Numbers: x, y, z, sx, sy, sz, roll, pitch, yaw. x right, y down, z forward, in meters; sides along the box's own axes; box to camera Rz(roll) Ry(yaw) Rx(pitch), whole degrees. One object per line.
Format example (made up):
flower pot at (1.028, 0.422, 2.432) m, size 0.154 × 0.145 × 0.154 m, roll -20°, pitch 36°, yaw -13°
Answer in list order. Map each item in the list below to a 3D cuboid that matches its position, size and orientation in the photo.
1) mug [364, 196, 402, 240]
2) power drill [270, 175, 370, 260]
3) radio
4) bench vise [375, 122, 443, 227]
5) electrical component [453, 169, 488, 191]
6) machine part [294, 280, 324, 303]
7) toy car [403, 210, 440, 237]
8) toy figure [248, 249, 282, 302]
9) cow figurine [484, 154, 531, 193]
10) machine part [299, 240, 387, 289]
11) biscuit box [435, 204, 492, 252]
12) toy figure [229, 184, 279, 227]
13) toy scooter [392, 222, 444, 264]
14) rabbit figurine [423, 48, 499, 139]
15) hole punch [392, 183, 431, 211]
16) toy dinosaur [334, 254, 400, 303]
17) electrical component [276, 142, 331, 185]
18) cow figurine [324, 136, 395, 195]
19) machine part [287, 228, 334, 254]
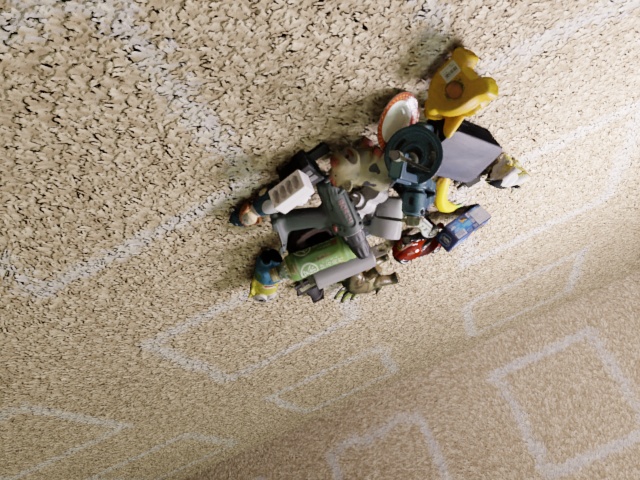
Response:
mug at (0.163, -0.063, 1.379) m, size 0.110 × 0.107 × 0.081 m, roll 12°, pitch -170°, yaw 2°
power drill at (-0.003, -0.027, 1.255) m, size 0.207 × 0.086 × 0.231 m, roll -12°, pitch 119°, yaw 9°
radio at (0.316, -0.213, 1.263) m, size 0.229 × 0.073 × 0.131 m, roll 5°, pitch 139°, yaw -43°
bench vise at (0.179, -0.135, 1.084) m, size 0.240 × 0.129 × 0.223 m, roll -5°, pitch 112°, yaw -67°
electrical component at (0.406, -0.168, 1.449) m, size 0.094 × 0.021 × 0.063 m, roll -31°, pitch 149°, yaw 13°
machine part at (-0.026, 0.152, 1.656) m, size 0.084 × 0.039 × 0.138 m, roll -35°, pitch 148°, yaw 4°
toy car at (0.270, -0.060, 1.477) m, size 0.056 × 0.073 × 0.201 m, roll -37°, pitch 148°, yaw 16°
toy figure at (-0.141, 0.094, 1.435) m, size 0.082 × 0.089 × 0.180 m, roll 12°, pitch 133°, yaw -4°
cow figurine at (0.517, -0.169, 1.472) m, size 0.098 × 0.068 × 0.167 m, roll -44°, pitch 150°, yaw 25°
machine part at (0.058, 0.063, 1.411) m, size 0.243 × 0.079 × 0.079 m, roll -22°, pitch 151°, yaw 0°
biscuit box at (0.419, -0.036, 1.568) m, size 0.203 × 0.059 × 0.062 m, roll -28°, pitch 159°, yaw -39°
toy figure at (-0.136, -0.072, 1.191) m, size 0.154 × 0.064 × 0.058 m, roll -31°, pitch -173°, yaw 9°
toy scooter at (0.305, 0.002, 1.605) m, size 0.184 × 0.075 × 0.135 m, roll -13°, pitch 149°, yaw -23°
rabbit figurine at (0.295, -0.285, 1.091) m, size 0.173 × 0.122 × 0.162 m, roll -16°, pitch 150°, yaw -53°
hole punch at (0.227, -0.130, 1.300) m, size 0.092 × 0.116 × 0.142 m, roll -37°, pitch 149°, yaw 8°
toy dinosaur at (0.136, 0.117, 1.656) m, size 0.199 × 0.105 × 0.471 m, roll -27°, pitch 155°, yaw 20°
electrical component at (-0.026, -0.153, 1.145) m, size 0.119 × 0.048 × 0.074 m, roll -29°, pitch 150°, yaw 14°
cow figurine at (0.093, -0.153, 1.170) m, size 0.195 × 0.086 × 0.127 m, roll 12°, pitch 115°, yaw -47°
machine part at (-0.003, -0.004, 1.396) m, size 0.179 × 0.056 × 0.179 m, roll -17°, pitch 149°, yaw -11°
